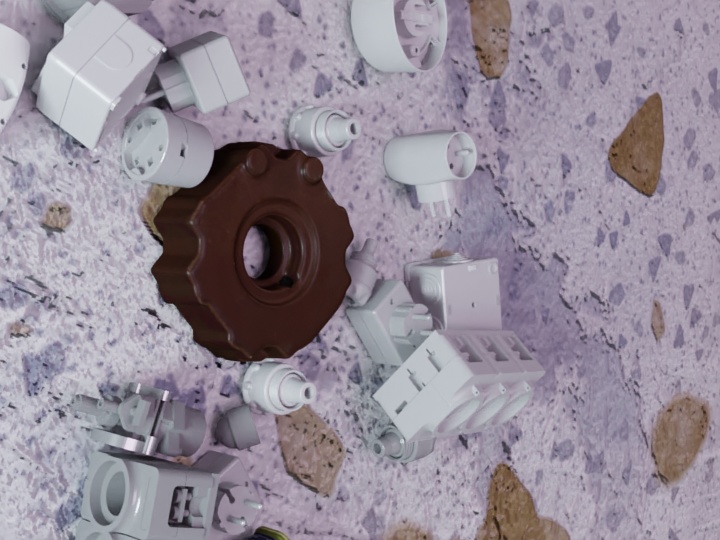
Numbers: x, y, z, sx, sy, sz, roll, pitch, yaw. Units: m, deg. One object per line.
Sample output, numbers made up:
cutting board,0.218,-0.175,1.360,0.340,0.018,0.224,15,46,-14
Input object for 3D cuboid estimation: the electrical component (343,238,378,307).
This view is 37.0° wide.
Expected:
electrical component,0.000,0.000,0.958,0.035,0.035,0.061,41,61,-37

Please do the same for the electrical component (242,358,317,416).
electrical component,-0.062,0.097,0.881,0.048,0.062,0.048,-2,93,-44

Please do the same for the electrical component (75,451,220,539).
electrical component,-0.163,0.211,0.768,0.062,0.089,0.150,16,80,-43

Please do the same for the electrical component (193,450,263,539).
electrical component,-0.106,0.182,0.831,0.066,0.077,0.047,-40,118,-36

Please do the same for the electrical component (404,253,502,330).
electrical component,0.093,0.033,1.039,0.100,0.048,0.099,-9,98,-43

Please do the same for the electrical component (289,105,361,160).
electrical component,-0.026,-0.117,0.909,0.048,0.062,0.048,-2,93,-44

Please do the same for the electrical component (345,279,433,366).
electrical component,0.039,0.048,0.967,0.047,0.077,0.065,-47,122,-32

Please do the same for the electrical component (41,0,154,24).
electrical component,-0.185,-0.211,0.759,0.080,0.051,0.080,-2,93,-44

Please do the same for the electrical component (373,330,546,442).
electrical component,0.097,0.107,0.987,0.089,0.061,0.150,-49,153,22

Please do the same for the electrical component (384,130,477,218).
electrical component,0.068,-0.086,0.991,0.044,0.077,0.079,-26,109,-41

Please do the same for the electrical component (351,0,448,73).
electrical component,0.041,-0.226,0.969,0.099,0.064,0.099,-2,93,-44

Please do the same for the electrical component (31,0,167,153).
electrical component,-0.185,-0.132,0.744,0.061,0.096,0.061,38,63,-7

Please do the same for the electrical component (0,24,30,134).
electrical component,-0.262,-0.127,0.692,0.079,0.043,0.077,28,72,-41

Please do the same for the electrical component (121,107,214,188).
electrical component,-0.143,-0.090,0.803,0.047,0.055,0.055,10,84,-48

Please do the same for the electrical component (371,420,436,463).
electrical component,0.038,0.157,0.994,0.062,0.043,0.043,-10,98,-42

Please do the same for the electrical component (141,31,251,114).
electrical component,-0.131,-0.142,0.810,0.077,0.066,0.047,-25,112,-10
